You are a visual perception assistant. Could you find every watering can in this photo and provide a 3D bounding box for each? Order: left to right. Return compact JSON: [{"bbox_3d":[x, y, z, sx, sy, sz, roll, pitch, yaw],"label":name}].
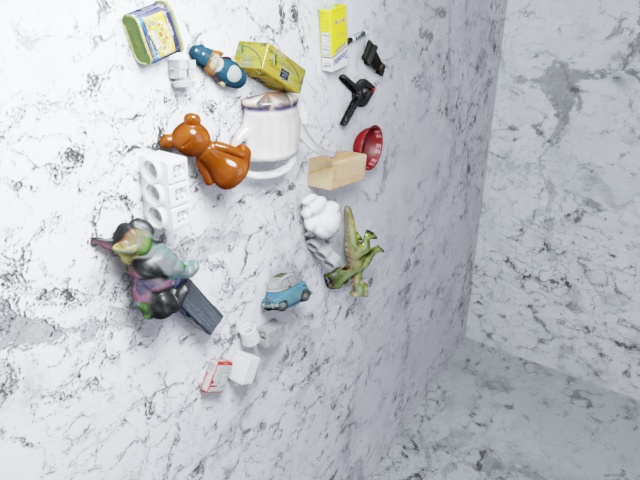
[{"bbox_3d":[-0.091,-0.279,1.352,0.351,0.105,0.220,-19,121,-37],"label":"watering can"}]

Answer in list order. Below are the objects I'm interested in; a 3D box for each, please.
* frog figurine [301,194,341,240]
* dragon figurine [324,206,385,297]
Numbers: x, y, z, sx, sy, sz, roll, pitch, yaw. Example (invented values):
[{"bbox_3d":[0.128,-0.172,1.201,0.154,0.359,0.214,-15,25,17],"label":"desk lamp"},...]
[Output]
[{"bbox_3d":[0.005,-0.081,1.616,0.139,0.124,0.155,-32,145,-23],"label":"frog figurine"},{"bbox_3d":[0.105,0.077,1.881,0.246,0.123,0.402,-53,135,-17],"label":"dragon figurine"}]
